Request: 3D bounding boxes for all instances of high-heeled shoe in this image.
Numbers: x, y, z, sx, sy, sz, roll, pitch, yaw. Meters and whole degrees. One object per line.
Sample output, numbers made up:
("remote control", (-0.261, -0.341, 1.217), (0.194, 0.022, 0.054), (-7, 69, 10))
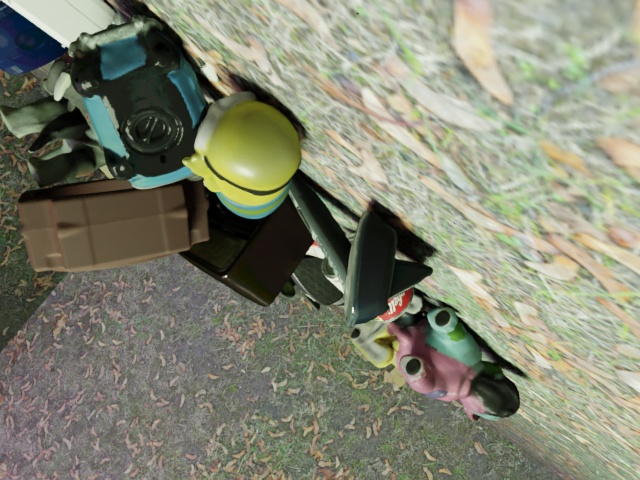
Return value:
("high-heeled shoe", (0.006, 0.066, 0.926), (0.248, 0.086, 0.145), (32, 172, -37))

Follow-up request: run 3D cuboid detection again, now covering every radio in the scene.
("radio", (-0.102, -0.006, 0.698), (0.073, 0.131, 0.230), (43, 166, -30))

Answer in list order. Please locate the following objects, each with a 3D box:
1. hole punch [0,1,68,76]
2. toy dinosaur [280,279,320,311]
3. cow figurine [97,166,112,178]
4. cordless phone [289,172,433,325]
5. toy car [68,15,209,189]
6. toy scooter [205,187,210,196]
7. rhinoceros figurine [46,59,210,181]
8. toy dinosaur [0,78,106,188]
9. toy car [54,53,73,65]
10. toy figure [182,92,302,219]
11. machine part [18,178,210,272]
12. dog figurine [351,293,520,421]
("hole punch", (-0.329, -0.243, 0.585), (0.092, 0.115, 0.142), (29, 172, 3))
("toy dinosaur", (-0.094, 0.042, 1.035), (0.471, 0.105, 0.199), (22, -179, -31))
("cow figurine", (-0.324, -0.103, 0.959), (0.195, 0.085, 0.127), (46, 151, -12))
("cordless phone", (0.018, -0.009, 0.534), (0.184, 0.089, 0.146), (55, 175, 10))
("toy car", (-0.166, -0.134, 0.501), (0.161, 0.109, 0.103), (73, 170, -47))
("toy scooter", (-0.221, -0.113, 0.900), (0.183, 0.075, 0.135), (34, -153, -21))
("rhinoceros figurine", (-0.197, -0.138, 0.588), (0.190, 0.112, 0.073), (31, 176, -14))
("toy dinosaur", (-0.311, -0.156, 0.730), (0.405, 0.192, 0.131), (27, 143, 54))
("toy car", (-0.342, -0.264, 0.735), (0.202, 0.053, 0.089), (29, 172, 44))
("toy figure", (-0.060, -0.067, 0.491), (0.089, 0.082, 0.180), (18, 163, 2))
("machine part", (-0.247, -0.027, 0.653), (0.202, 0.201, 0.087), (17, 115, 62))
("dog figurine", (0.169, 0.170, 0.742), (0.219, 0.108, 0.192), (40, 167, -36))
